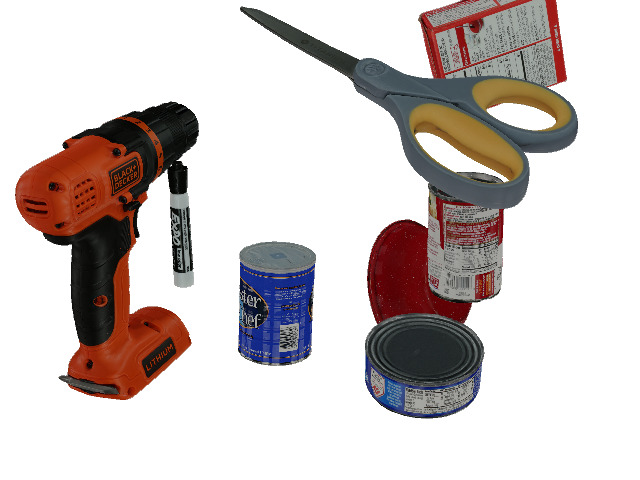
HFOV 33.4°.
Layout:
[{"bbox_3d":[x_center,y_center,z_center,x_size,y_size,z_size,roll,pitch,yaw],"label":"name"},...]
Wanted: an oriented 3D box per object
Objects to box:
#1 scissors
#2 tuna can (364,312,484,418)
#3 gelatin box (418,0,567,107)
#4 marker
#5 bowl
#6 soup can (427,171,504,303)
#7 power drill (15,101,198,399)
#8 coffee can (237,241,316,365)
[{"bbox_3d":[0.047,-0.084,0.540,0.096,0.016,0.202,-21,47,-22],"label":"scissors"},{"bbox_3d":[0.075,0.090,0.776,0.086,0.034,0.086,0,31,0],"label":"tuna can"},{"bbox_3d":[0.118,-0.130,0.724,0.089,0.073,0.030,-19,37,1],"label":"gelatin box"},{"bbox_3d":[-0.130,-0.015,0.989,0.020,0.121,0.020,-1,22,0],"label":"marker"},{"bbox_3d":[0.125,0.052,1.211,0.055,0.162,0.161,-11,-8,42],"label":"bowl"},{"bbox_3d":[0.131,-0.003,0.960,0.068,0.102,0.068,-2,23,1],"label":"soup can"},{"bbox_3d":[-0.139,0.005,0.772,0.057,0.188,0.184,8,26,26],"label":"power drill"},{"bbox_3d":[-0.060,0.084,1.445,0.103,0.140,0.103,2,20,-1],"label":"coffee can"}]
